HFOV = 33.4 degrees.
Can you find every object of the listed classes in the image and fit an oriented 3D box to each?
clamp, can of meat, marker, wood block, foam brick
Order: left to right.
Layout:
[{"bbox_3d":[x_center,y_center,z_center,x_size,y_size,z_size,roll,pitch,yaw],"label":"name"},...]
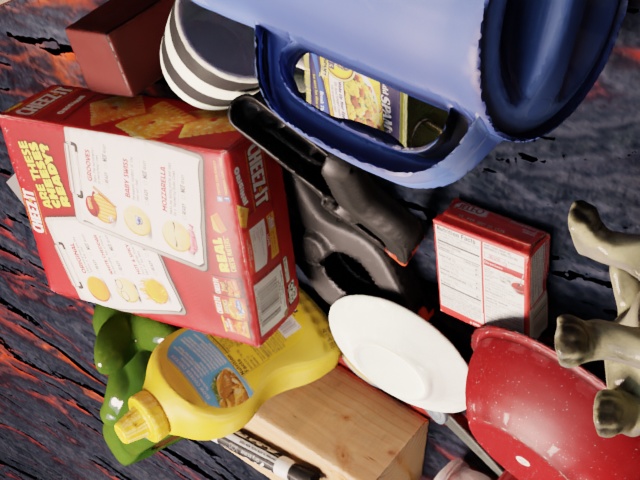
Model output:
[{"bbox_3d":[-0.137,-0.147,0.784,0.051,0.078,0.053,13,133,38],"label":"foam brick"},{"bbox_3d":[-0.048,0.183,0.904,0.121,0.020,0.020,21,137,33],"label":"marker"},{"bbox_3d":[-0.016,0.160,0.945,0.206,0.090,0.091,28,141,25],"label":"wood block"},{"bbox_3d":[-0.005,0.001,0.819,0.210,0.036,0.165,44,141,1],"label":"clamp"},{"bbox_3d":[0.011,-0.038,0.710,0.120,0.039,0.171,40,177,38],"label":"clamp"},{"bbox_3d":[0.038,-0.097,0.663,0.084,0.057,0.102,28,140,30],"label":"can of meat"}]

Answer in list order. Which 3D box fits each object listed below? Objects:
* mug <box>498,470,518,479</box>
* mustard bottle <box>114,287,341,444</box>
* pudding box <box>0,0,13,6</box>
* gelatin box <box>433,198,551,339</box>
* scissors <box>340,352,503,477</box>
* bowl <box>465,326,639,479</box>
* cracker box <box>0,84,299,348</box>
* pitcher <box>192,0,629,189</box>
[{"bbox_3d":[0.170,0.219,0.806,0.093,0.081,0.117,-3,121,48],"label":"mug"},{"bbox_3d":[-0.081,0.107,0.863,0.096,0.191,0.058,46,148,23],"label":"mustard bottle"},{"bbox_3d":[-0.243,-0.217,0.800,0.090,0.113,0.039,27,138,26],"label":"pudding box"},{"bbox_3d":[0.116,0.022,0.719,0.073,0.030,0.089,23,139,33],"label":"gelatin box"},{"bbox_3d":[0.082,0.136,0.879,0.201,0.016,0.096,55,147,-10],"label":"scissors"},{"bbox_3d":[0.153,0.130,0.719,0.162,0.055,0.162,38,163,13],"label":"bowl"},{"bbox_3d":[-0.126,-0.024,0.809,0.214,0.072,0.164,12,126,30],"label":"cracker box"},{"bbox_3d":[0.024,-0.139,0.559,0.243,0.149,0.145,26,134,36],"label":"pitcher"}]
